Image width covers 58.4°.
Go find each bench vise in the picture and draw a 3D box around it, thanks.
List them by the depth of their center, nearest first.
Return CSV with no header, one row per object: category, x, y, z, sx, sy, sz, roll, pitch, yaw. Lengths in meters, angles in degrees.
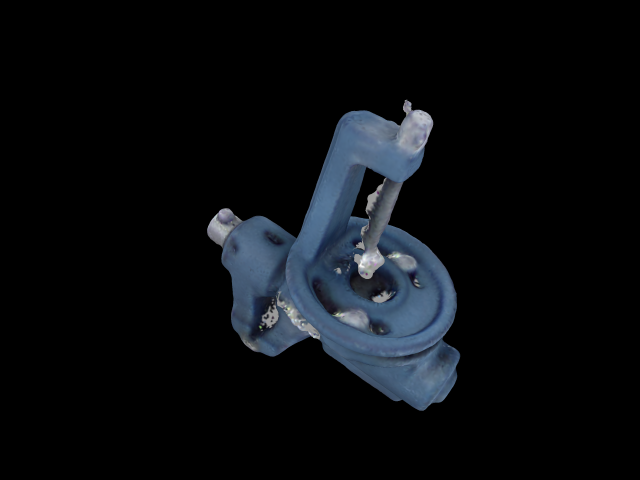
bench vise,0.000,0.008,0.391,0.207,0.220,0.121,9,37,12
